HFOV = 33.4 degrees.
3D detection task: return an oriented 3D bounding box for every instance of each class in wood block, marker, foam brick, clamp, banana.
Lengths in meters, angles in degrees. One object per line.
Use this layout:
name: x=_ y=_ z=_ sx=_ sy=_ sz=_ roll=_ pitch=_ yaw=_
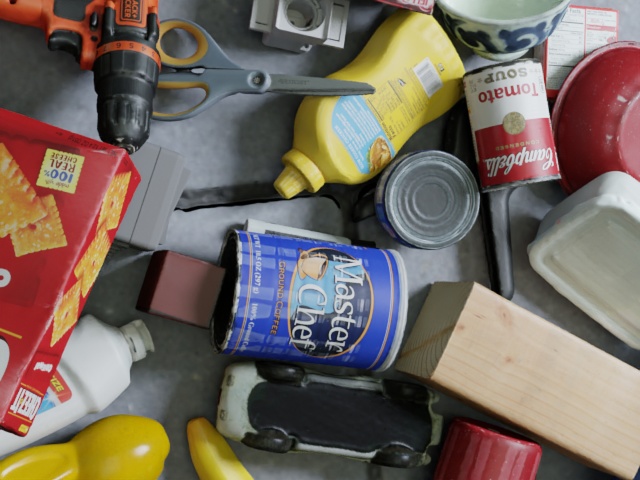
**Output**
wood block: x=0.184 y=0.121 z=0.929 sx=0.206 sy=0.091 sz=0.090 roll=28 pitch=82 yaw=-13
marker: x=-0.006 y=0.001 z=0.918 sx=0.121 sy=0.020 sz=0.020 roll=11 pitch=86 yaw=-14
foam brick: x=-0.112 y=0.040 z=0.860 sx=0.053 sy=0.078 sz=0.051 roll=18 pitch=83 yaw=-16
clamp: x=0.148 y=-0.055 z=0.952 sx=0.164 sy=0.036 sz=0.210 roll=37 pitch=82 yaw=-10
banana: x=-0.039 y=0.224 z=0.898 sx=0.197 sy=0.037 sz=0.069 roll=33 pitch=58 yaw=-14

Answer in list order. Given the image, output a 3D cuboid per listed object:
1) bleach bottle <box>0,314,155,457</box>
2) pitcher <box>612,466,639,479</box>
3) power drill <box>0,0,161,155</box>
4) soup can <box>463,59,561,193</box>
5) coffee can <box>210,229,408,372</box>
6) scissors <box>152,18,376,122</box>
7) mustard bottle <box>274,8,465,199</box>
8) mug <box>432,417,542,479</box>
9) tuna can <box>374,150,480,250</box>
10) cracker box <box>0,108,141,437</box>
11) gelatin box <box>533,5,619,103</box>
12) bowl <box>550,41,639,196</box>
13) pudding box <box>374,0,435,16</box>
bleach bottle: x=-0.253 y=0.115 z=0.827 sx=0.250 sy=0.068 sz=0.102 roll=-22 pitch=78 yaw=-19
pitcher: x=0.357 y=0.176 z=0.937 sx=0.149 sy=0.145 sz=0.243 roll=33 pitch=97 yaw=-33
power drill: x=-0.216 y=-0.154 z=0.822 sx=0.187 sy=0.057 sz=0.184 roll=6 pitch=61 yaw=-15
soup can: x=0.161 y=-0.096 z=0.901 sx=0.068 sy=0.069 sz=0.102 roll=-9 pitch=90 yaw=-15
coffee can: x=-0.011 y=0.050 z=0.873 sx=0.140 sy=0.103 sz=0.103 roll=8 pitch=87 yaw=-15
scissors: x=-0.061 y=-0.147 z=0.876 sx=0.202 sy=0.016 sz=0.096 roll=-10 pitch=80 yaw=6
mustard bottle: x=0.035 y=-0.104 z=0.908 sx=0.191 sy=0.058 sz=0.096 roll=-43 pitch=127 yaw=-11
mug: x=0.149 y=0.204 z=0.919 sx=0.117 sy=0.093 sz=0.081 roll=19 pitch=88 yaw=-39
tuna can: x=0.091 y=-0.034 z=0.905 sx=0.086 sy=0.034 sz=0.086 roll=0 pitch=92 yaw=-10
cracker box: x=-0.249 y=0.011 z=0.773 sx=0.164 sy=0.072 sz=0.213 roll=19 pitch=74 yaw=8
gelatin box: x=0.235 y=-0.171 z=0.982 sx=0.073 sy=0.030 sz=0.089 roll=2 pitch=89 yaw=-14
bowl: x=0.286 y=-0.097 z=0.959 sx=0.161 sy=0.055 sz=0.162 roll=-5 pitch=103 yaw=-24
pudding box: x=0.043 y=-0.224 z=0.888 sx=0.090 sy=0.113 sz=0.039 roll=13 pitch=112 yaw=-15
